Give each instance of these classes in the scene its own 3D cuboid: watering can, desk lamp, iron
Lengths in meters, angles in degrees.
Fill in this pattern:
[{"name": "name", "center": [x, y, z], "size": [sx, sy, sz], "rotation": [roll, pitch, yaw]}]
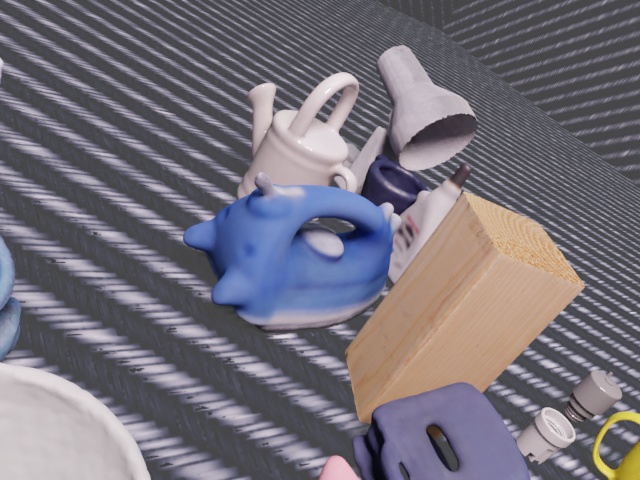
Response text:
[{"name": "watering can", "center": [-0.023, -0.117, 0.679], "size": [0.173, 0.194, 0.101], "rotation": [31, 29, -1]}, {"name": "desk lamp", "center": [0.104, -0.162, 0.847], "size": [0.118, 0.213, 0.202], "rotation": [1, 42, -42]}, {"name": "iron", "center": [0.005, 0.002, 0.580], "size": [0.259, 0.141, 0.118], "rotation": [3, 40, -41]}]

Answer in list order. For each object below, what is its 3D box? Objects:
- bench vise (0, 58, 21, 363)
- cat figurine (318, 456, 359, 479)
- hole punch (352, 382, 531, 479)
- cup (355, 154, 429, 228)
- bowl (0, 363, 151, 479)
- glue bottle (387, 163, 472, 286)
[{"name": "bench vise", "center": [-0.246, -0.007, 0.277], "size": [0.208, 0.219, 0.121], "rotation": [-5, 45, -47]}, {"name": "cat figurine", "center": [0.012, 0.196, 0.319], "size": [0.067, 0.117, 0.128], "rotation": [25, 30, -12]}, {"name": "hole punch", "center": [0.094, 0.176, 0.452], "size": [0.101, 0.091, 0.108], "rotation": [10, 36, -34]}, {"name": "cup", "center": [0.084, -0.056, 0.789], "size": [0.092, 0.095, 0.117], "rotation": [13, 35, -30]}, {"name": "bowl", "center": [-0.170, 0.144, 0.269], "size": [0.168, 0.074, 0.167], "rotation": [24, 30, -14]}, {"name": "glue bottle", "center": [0.132, -0.024, 0.707], "size": [0.037, 0.173, 0.078], "rotation": [8, 37, -35]}]
